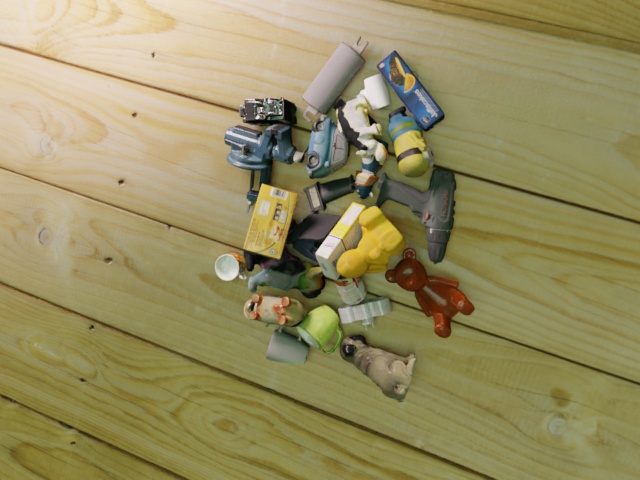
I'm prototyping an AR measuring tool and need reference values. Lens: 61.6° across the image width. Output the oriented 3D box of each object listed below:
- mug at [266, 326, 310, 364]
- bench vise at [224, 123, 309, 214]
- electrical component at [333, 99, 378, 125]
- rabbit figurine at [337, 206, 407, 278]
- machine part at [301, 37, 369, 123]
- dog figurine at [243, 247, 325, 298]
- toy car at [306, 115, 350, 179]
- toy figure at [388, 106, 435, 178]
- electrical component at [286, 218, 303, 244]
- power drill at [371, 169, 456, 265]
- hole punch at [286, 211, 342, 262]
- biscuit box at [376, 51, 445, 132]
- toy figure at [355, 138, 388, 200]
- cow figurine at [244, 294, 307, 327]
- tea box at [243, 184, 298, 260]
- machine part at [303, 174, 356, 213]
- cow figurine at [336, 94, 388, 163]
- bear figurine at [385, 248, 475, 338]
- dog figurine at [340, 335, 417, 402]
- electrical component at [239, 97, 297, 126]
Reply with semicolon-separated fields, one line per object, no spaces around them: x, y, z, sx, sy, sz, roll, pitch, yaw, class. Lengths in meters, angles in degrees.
-0.080;0.283;1.447;0.107;0.081;0.109;18;88;2;mug
-0.149;-0.192;1.399;0.224;0.129;0.240;13;119;4;bench vise
0.087;-0.301;1.355;0.119;0.048;0.075;42;103;8;electrical component
0.112;0.024;1.280;0.173;0.162;0.122;-42;71;-1;rabbit figurine
0.033;-0.402;1.346;0.079;0.079;0.243;41;105;8;machine part
-0.077;0.063;1.408;0.219;0.108;0.191;-7;91;11;dog figurine
0.025;-0.227;1.354;0.103;0.109;0.161;11;94;5;toy car
0.212;-0.231;1.290;0.089;0.082;0.180;-37;60;27;toy figure
-0.093;-0.040;1.422;0.102;0.045;0.078;26;87;19;electrical component
0.229;-0.072;1.325;0.207;0.086;0.231;16;101;17;power drill
-0.003;-0.004;1.373;0.116;0.142;0.092;8;134;34;hole punch
0.222;-0.360;1.308;0.063;0.059;0.202;-38;86;15;biscuit box
0.124;-0.178;1.354;0.058;0.064;0.154;18;98;-19;toy figure
-0.121;0.182;1.394;0.195;0.127;0.085;-1;75;37;cow figurine
-0.121;-0.042;1.329;0.098;0.068;0.169;18;86;-5;tea box
0.029;-0.125;1.395;0.139;0.039;0.084;-21;82;18;machine part
0.100;-0.254;1.293;0.098;0.068;0.167;-22;83;17;cow figurine
0.259;0.121;1.298;0.196;0.132;0.120;38;109;-10;bear figurine
0.132;0.317;1.345;0.191;0.172;0.121;19;89;5;dog figurine
-0.136;-0.327;1.378;0.134;0.115;0.058;1;93;13;electrical component
